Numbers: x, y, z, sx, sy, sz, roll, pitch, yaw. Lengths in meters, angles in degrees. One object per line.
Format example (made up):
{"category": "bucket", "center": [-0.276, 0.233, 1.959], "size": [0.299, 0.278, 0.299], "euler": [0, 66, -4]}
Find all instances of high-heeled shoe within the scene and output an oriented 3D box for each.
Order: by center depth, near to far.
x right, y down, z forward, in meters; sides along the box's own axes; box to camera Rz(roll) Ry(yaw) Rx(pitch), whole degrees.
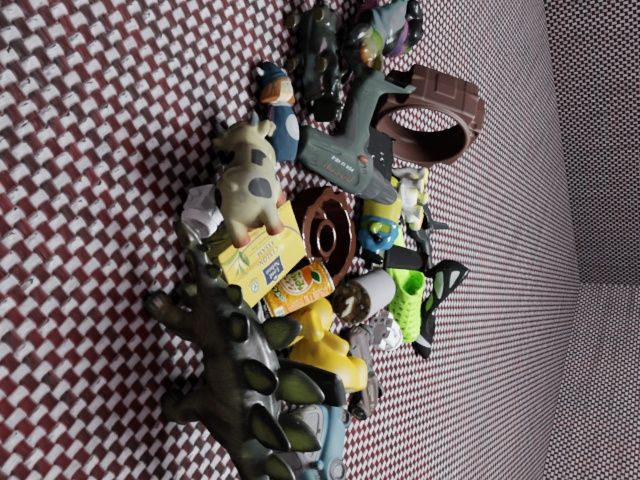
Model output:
{"category": "high-heeled shoe", "center": [0.292, 0.167, 1.271], "size": [0.086, 0.145, 0.248], "euler": [-19, 105, -53]}

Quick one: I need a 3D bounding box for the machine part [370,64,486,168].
{"category": "machine part", "center": [0.201, -0.233, 1.051], "size": [0.201, 0.201, 0.087], "euler": [17, 67, -9]}

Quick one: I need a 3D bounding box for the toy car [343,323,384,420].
{"category": "toy car", "center": [0.086, 0.262, 1.058], "size": [0.089, 0.053, 0.202], "euler": [-38, 120, -53]}

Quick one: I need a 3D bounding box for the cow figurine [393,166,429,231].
{"category": "cow figurine", "center": [0.184, -0.087, 1.171], "size": [0.167, 0.098, 0.068], "euler": [81, 26, -48]}

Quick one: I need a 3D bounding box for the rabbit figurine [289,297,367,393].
{"category": "rabbit figurine", "center": [-0.014, 0.167, 0.871], "size": [0.162, 0.122, 0.173], "euler": [34, 43, -54]}

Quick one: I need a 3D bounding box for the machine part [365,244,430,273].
{"category": "machine part", "center": [0.162, 0.038, 1.124], "size": [0.139, 0.039, 0.084], "euler": [7, 77, -16]}

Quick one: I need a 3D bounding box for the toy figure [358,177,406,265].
{"category": "toy figure", "center": [0.118, -0.044, 1.071], "size": [0.089, 0.082, 0.180], "euler": [23, 77, -22]}

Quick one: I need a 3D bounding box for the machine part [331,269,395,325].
{"category": "machine part", "center": [0.085, 0.102, 1.001], "size": [0.243, 0.079, 0.079], "euler": [-12, 100, -66]}

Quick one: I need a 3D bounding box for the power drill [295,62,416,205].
{"category": "power drill", "center": [0.077, -0.177, 0.898], "size": [0.232, 0.086, 0.207], "euler": [16, 113, -30]}

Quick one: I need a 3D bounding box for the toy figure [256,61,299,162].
{"category": "toy figure", "center": [-0.064, -0.198, 0.827], "size": [0.064, 0.058, 0.154], "euler": [-137, -136, -85]}

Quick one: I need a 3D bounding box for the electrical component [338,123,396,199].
{"category": "electrical component", "center": [0.081, -0.147, 1.010], "size": [0.115, 0.058, 0.134], "euler": [18, 74, -34]}

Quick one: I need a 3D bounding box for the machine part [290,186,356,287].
{"category": "machine part", "center": [-0.002, -0.003, 0.919], "size": [0.179, 0.056, 0.179], "euler": [-2, 93, -57]}

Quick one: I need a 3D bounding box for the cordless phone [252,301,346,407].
{"category": "cordless phone", "center": [-0.050, 0.160, 0.738], "size": [0.089, 0.184, 0.146], "euler": [-26, 112, -48]}

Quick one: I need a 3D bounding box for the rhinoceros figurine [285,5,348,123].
{"category": "rhinoceros figurine", "center": [-0.002, -0.295, 0.907], "size": [0.112, 0.073, 0.190], "euler": [-20, 105, -65]}

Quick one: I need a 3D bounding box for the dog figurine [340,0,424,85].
{"category": "dog figurine", "center": [0.114, -0.379, 1.042], "size": [0.191, 0.109, 0.219], "euler": [42, 61, -51]}

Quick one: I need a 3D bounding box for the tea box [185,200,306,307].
{"category": "tea box", "center": [-0.100, 0.021, 0.766], "size": [0.169, 0.068, 0.098], "euler": [-47, 127, -46]}

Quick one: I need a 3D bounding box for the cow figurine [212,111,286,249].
{"category": "cow figurine", "center": [-0.097, -0.090, 0.718], "size": [0.195, 0.086, 0.127], "euler": [-90, 163, -61]}

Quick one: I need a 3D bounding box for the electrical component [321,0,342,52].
{"category": "electrical component", "center": [0.017, -0.393, 0.968], "size": [0.063, 0.021, 0.094], "euler": [-3, 93, -56]}

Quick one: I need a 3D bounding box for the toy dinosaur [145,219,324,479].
{"category": "toy dinosaur", "center": [-0.097, 0.197, 0.660], "size": [0.105, 0.199, 0.470], "euler": [-30, 113, -48]}

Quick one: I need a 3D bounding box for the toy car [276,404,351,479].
{"category": "toy car", "center": [-0.018, 0.326, 0.865], "size": [0.102, 0.109, 0.162], "euler": [38, 49, -29]}
